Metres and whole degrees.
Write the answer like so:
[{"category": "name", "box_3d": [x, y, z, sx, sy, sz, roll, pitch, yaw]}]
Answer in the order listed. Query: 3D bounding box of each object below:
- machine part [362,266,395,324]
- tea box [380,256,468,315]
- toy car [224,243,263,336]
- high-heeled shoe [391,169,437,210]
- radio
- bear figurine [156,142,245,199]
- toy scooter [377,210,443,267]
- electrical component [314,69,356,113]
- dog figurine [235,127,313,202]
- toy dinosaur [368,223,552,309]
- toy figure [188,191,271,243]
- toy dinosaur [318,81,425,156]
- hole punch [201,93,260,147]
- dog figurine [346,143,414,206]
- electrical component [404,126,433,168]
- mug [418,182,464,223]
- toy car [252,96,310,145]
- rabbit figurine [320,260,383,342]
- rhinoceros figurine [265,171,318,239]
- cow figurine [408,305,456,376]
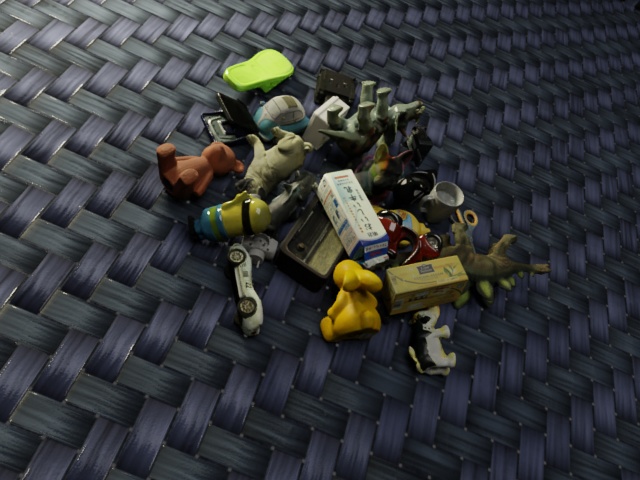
[{"category": "machine part", "box_3d": [0.123, 0.125, 1.236, 0.139, 0.039, 0.084, 44, 58, 9]}, {"category": "tea box", "box_3d": [0.228, 0.100, 1.186, 0.170, 0.098, 0.068, -10, 55, -13]}, {"category": "toy car", "box_3d": [-0.160, 0.101, 1.121, 0.056, 0.073, 0.202, -5, 60, -20]}, {"category": "high-heeled shoe", "box_3d": [0.264, -0.159, 1.413, 0.086, 0.145, 0.249, 41, 55, 8]}, {"category": "radio", "box_3d": [-0.003, -0.004, 1.251, 0.131, 0.073, 0.229, 32, 51, 1]}, {"category": "bear figurine", "box_3d": [-0.268, -0.177, 1.240, 0.196, 0.132, 0.120, -34, 78, -29]}, {"category": "toy scooter", "box_3d": [0.183, 0.017, 1.251, 0.184, 0.075, 0.135, 27, 77, 14]}, {"category": "electrical component", "box_3d": [0.044, -0.431, 1.572, 0.115, 0.058, 0.134, 11, 54, -11]}, {"category": "dog figurine", "box_3d": [-0.107, -0.155, 1.273, 0.172, 0.121, 0.190, -12, 54, 23]}, {"category": "toy dinosaur", "box_3d": [0.342, 0.062, 1.321, 0.472, 0.105, 0.198, 7, 59, -3]}, {"category": "toy figure", "box_3d": [-0.194, -0.039, 1.166, 0.180, 0.082, 0.089, -18, 77, 3]}, {"category": "toy dinosaur", "box_3d": [0.114, -0.291, 1.415, 0.131, 0.191, 0.405, 20, 44, 36]}, {"category": "hole punch", "box_3d": [-0.230, -0.297, 1.371, 0.115, 0.092, 0.142, 7, 46, -54]}, {"category": "dog figurine", "box_3d": [0.145, -0.176, 1.336, 0.108, 0.219, 0.191, 15, 54, -16]}, {"category": "electrical component", "box_3d": [0.286, -0.260, 1.536, 0.048, 0.074, 0.119, 2, 53, -19]}, {"category": "mug", "box_3d": [0.307, -0.088, 1.406, 0.109, 0.107, 0.081, -9, 60, -21]}, {"category": "toy car", "box_3d": [-0.096, -0.328, 1.421, 0.162, 0.103, 0.109, -19, 67, -28]}, {"category": "rabbit figurine", "box_3d": [0.064, 0.118, 1.140, 0.122, 0.162, 0.173, -1, 63, -10]}, {"category": "rhinoceros figurine", "box_3d": [-0.081, -0.088, 1.258, 0.073, 0.112, 0.190, 38, 61, 9]}, {"category": "cow figurine", "box_3d": [0.236, 0.216, 1.200, 0.098, 0.068, 0.167, 1, 56, -13]}]
